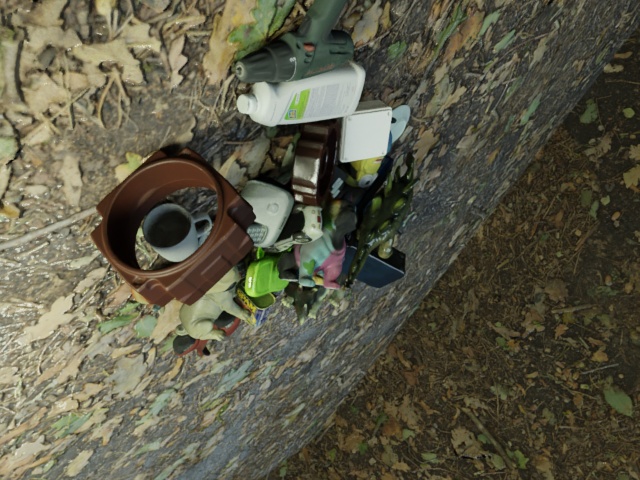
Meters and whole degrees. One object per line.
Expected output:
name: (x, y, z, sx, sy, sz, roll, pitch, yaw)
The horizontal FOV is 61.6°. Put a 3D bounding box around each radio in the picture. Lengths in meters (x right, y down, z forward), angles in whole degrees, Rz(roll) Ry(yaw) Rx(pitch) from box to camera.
radio: (0.118, 0.047, 1.459, 0.229, 0.073, 0.131, 26, 144, -30)

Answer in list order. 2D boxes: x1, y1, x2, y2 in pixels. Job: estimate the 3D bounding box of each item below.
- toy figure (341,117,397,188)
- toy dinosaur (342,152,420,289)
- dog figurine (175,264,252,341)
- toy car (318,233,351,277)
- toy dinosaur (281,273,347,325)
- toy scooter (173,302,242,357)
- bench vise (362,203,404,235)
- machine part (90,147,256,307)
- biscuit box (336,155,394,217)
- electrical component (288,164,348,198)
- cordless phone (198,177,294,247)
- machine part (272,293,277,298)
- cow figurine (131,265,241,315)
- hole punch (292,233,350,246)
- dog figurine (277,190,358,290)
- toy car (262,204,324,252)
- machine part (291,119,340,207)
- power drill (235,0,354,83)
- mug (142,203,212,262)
toy figure: (0.111, -0.204, 1.234, 0.082, 0.089, 0.180, 1, 121, -36)
toy dinosaur: (0.148, -0.050, 1.284, 0.198, 0.105, 0.471, 96, 17, -60)
dog figurine: (-0.242, 0.107, 1.114, 0.172, 0.121, 0.190, -40, 142, -24)
toy car: (-0.001, 0.005, 1.349, 0.103, 0.109, 0.161, 20, 110, -34)
toy dinosaur: (0.020, 0.107, 1.549, 0.405, 0.131, 0.192, -32, 154, -47)
toy scooter: (-0.260, 0.221, 1.274, 0.184, 0.075, 0.135, -35, 155, -20)
bench vise: (0.162, -0.034, 1.526, 0.223, 0.129, 0.240, -55, 175, 0)
machine part: (-0.213, -0.021, 0.786, 0.201, 0.202, 0.087, -44, 154, -7)
biscuit box: (0.105, -0.130, 1.318, 0.203, 0.059, 0.062, -51, 161, -24)
electrical component: (-0.002, -0.124, 1.189, 0.115, 0.058, 0.134, -47, 158, 5)
cordless phone: (-0.150, -0.048, 1.020, 0.184, 0.089, 0.146, -13, 140, -48)
machine part: (-0.155, 0.156, 1.404, 0.084, 0.039, 0.138, -37, 157, -12)
cow figurine: (-0.246, 0.077, 0.983, 0.195, 0.085, 0.127, -12, -174, -6)
hole punch: (-0.003, -0.004, 1.254, 0.142, 0.115, 0.092, -37, -167, 7)
dog figurine: (0.000, -0.008, 1.155, 0.108, 0.192, 0.219, 15, 87, -34)
toy car: (-0.064, -0.022, 1.112, 0.056, 0.073, 0.202, 6, 165, -37)
machine part: (-0.008, -0.151, 1.032, 0.179, 0.056, 0.179, 11, 90, -80)
power drill: (-0.013, -0.331, 0.801, 0.232, 0.086, 0.207, -21, 142, -46)
mug: (-0.238, -0.011, 0.921, 0.109, 0.081, 0.107, -29, 162, -13)
